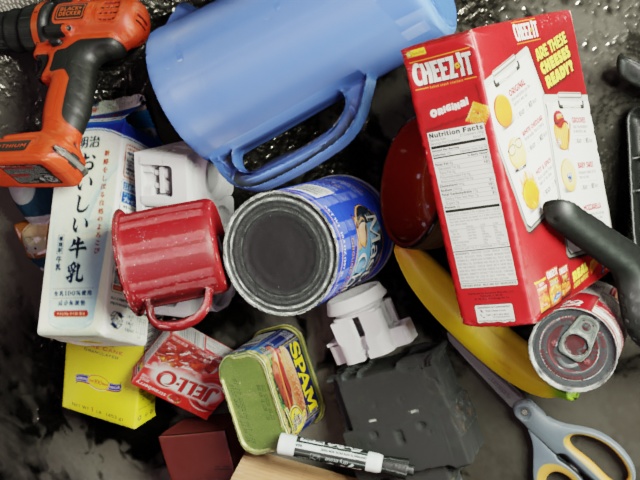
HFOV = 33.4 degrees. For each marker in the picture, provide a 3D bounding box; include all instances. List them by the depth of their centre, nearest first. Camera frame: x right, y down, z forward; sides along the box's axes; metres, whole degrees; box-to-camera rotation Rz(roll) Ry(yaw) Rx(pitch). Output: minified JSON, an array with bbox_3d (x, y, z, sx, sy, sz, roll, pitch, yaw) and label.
[{"bbox_3d":[0.023,0.190,0.935,0.121,0.020,0.020,10,106,6],"label":"marker"}]

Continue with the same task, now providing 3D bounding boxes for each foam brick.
[{"bbox_3d":[-0.109,0.206,1.054,0.078,0.051,0.053,-9,99,25],"label":"foam brick"}]

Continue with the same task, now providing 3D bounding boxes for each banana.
[{"bbox_3d":[0.140,0.073,0.914,0.198,0.037,0.070,40,156,17],"label":"banana"}]

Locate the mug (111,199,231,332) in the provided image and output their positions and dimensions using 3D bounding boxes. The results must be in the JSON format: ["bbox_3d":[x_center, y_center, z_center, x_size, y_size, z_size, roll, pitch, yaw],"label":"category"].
[{"bbox_3d":[-0.120,0.021,0.891,0.081,0.093,0.117,-11,58,3],"label":"mug"}]

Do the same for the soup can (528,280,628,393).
[{"bbox_3d":[0.212,0.075,0.859,0.069,0.102,0.068,5,103,22],"label":"soup can"}]

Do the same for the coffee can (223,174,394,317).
[{"bbox_3d":[-0.006,0.001,0.912,0.103,0.140,0.103,4,100,22],"label":"coffee can"}]

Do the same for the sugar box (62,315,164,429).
[{"bbox_3d":[-0.207,0.093,1.074,0.093,0.048,0.176,12,107,21],"label":"sugar box"}]

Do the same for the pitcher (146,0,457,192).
[{"bbox_3d":[-0.011,-0.158,0.890,0.243,0.145,0.149,-23,119,23],"label":"pitcher"}]

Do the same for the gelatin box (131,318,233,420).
[{"bbox_3d":[-0.126,0.126,1.033,0.089,0.030,0.073,31,114,-22],"label":"gelatin box"}]

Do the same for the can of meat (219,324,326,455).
[{"bbox_3d":[-0.046,0.139,0.995,0.058,0.083,0.102,-16,95,25],"label":"can of meat"}]

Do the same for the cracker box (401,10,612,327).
[{"bbox_3d":[0.150,-0.058,0.818,0.072,0.163,0.214,-8,99,39],"label":"cracker box"}]

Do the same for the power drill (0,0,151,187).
[{"bbox_3d":[-0.259,-0.142,0.990,0.185,0.057,0.187,1,66,28],"label":"power drill"}]

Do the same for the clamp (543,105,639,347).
[{"bbox_3d":[0.257,0.008,0.832,0.036,0.164,0.210,-9,122,48],"label":"clamp"}]

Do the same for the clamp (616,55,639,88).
[{"bbox_3d":[0.323,-0.112,0.806,0.171,0.039,0.120,47,120,1],"label":"clamp"}]

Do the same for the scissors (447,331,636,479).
[{"bbox_3d":[0.179,0.170,0.943,0.202,0.016,0.096,31,112,14],"label":"scissors"}]

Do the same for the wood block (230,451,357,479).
[{"bbox_3d":[0.014,0.272,0.971,0.206,0.090,0.090,14,107,7],"label":"wood block"}]
